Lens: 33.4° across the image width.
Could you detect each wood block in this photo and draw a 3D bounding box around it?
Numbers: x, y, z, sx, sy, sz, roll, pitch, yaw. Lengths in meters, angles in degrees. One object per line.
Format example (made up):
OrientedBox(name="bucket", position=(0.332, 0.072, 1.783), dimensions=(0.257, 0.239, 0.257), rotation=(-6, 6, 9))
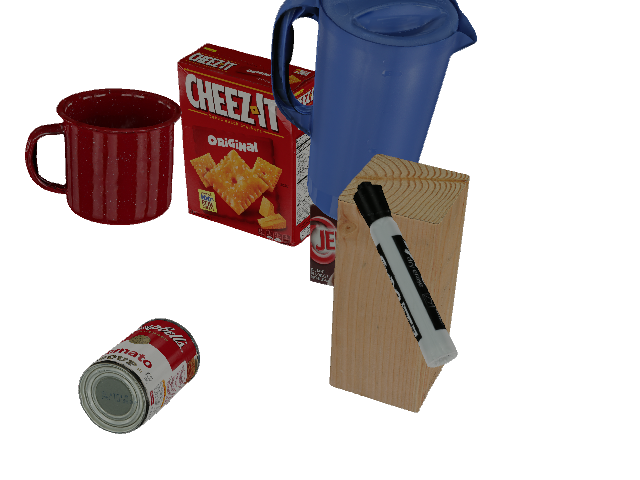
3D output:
OrientedBox(name="wood block", position=(0.068, 0.040, 0.957), dimensions=(0.091, 0.206, 0.090), rotation=(15, 36, 19))

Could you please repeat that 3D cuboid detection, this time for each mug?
OrientedBox(name="mug", position=(-0.166, -0.063, 0.818), dimensions=(0.117, 0.081, 0.093), rotation=(-4, 28, -19))

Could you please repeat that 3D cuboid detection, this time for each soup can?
OrientedBox(name="soup can", position=(-0.158, 0.117, 0.933), dimensions=(0.069, 0.068, 0.102), rotation=(0, 17, 20))

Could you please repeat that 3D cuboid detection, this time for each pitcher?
OrientedBox(name="pitcher", position=(0.041, -0.136, 1.053), dimensions=(0.144, 0.243, 0.149), rotation=(-25, 54, -31))

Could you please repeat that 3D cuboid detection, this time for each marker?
OrientedBox(name="marker", position=(0.048, 0.017, 0.628), dimensions=(0.020, 0.121, 0.020), rotation=(-19, -24, -9))

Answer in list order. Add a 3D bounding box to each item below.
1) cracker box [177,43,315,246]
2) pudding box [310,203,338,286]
OrientedBox(name="cracker box", position=(-0.086, -0.113, 1.291), dimensions=(0.164, 0.214, 0.072), rotation=(19, 39, 25))
OrientedBox(name="pudding box", position=(0.041, 0.008, 1.173), dimensions=(0.114, 0.090, 0.039), rotation=(10, 20, 33))
